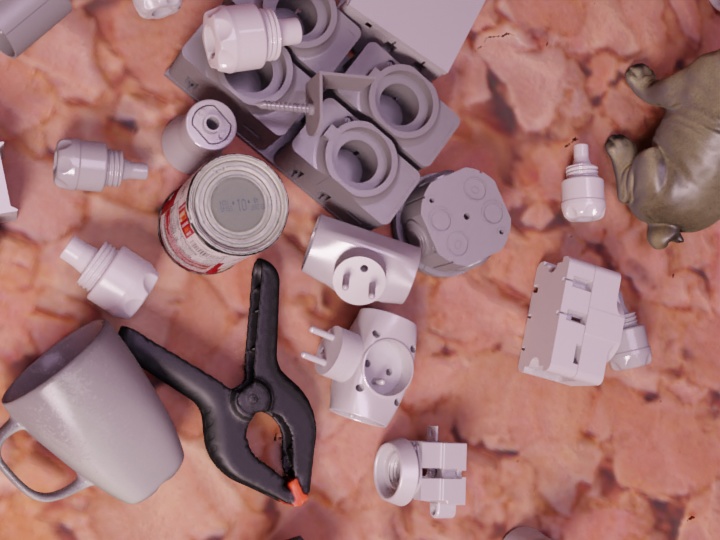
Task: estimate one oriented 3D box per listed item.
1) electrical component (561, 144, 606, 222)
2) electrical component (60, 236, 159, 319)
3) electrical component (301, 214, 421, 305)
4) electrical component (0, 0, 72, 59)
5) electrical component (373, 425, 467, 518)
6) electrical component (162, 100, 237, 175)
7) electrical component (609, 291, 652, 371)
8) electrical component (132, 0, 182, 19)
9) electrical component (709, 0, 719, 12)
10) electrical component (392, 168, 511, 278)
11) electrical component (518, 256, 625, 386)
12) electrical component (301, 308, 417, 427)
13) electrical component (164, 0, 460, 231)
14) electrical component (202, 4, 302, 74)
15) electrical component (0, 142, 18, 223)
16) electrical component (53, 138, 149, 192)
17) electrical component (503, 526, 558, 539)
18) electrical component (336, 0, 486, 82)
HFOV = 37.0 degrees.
[{"bbox_3d":[0.179,-0.070,0.863,0.035,0.035,0.061,3,80,-21],"label":"electrical component"},{"bbox_3d":[-0.169,0.002,0.716,0.062,0.043,0.043,35,73,-12],"label":"electrical component"},{"bbox_3d":[0.000,0.000,0.757,0.077,0.079,0.044,18,113,-6],"label":"electrical component"},{"bbox_3d":[-0.216,-0.184,0.721,0.043,0.043,0.081,46,70,-10],"label":"electrical component"},{"bbox_3d":[0.044,0.146,0.780,0.055,0.048,0.066,6,81,-27],"label":"electrical component"},{"bbox_3d":[-0.109,-0.093,0.739,0.044,0.065,0.044,3,83,-21],"label":"electrical component"},{"bbox_3d":[0.211,0.048,0.861,0.035,0.035,0.061,-11,84,-22],"label":"electrical component"},{"bbox_3d":[-0.148,-0.210,0.755,0.035,0.035,0.061,-16,87,-22],"label":"electrical component"},{"bbox_3d":[0.349,-0.260,0.946,0.081,0.043,0.043,-29,94,-22],"label":"electrical component"},{"bbox_3d":[0.069,-0.036,0.808,0.080,0.051,0.080,3,83,-21],"label":"electrical component"},{"bbox_3d":[0.167,0.042,0.836,0.056,0.050,0.089,17,78,-18],"label":"electrical component"},{"bbox_3d":[-0.005,0.064,0.768,0.079,0.044,0.077,24,76,-25],"label":"electrical component"},{"bbox_3d":[-0.030,-0.125,0.776,0.186,0.060,0.105,39,72,-12],"label":"electrical component"},{"bbox_3d":[-0.069,-0.153,0.707,0.062,0.043,0.043,-13,88,-23],"label":"electrical component"},{"bbox_3d":[-0.257,-0.052,0.690,0.064,0.042,0.081,-11,87,-20],"label":"electrical component"},{"bbox_3d":[-0.175,-0.069,0.728,0.061,0.035,0.035,4,82,-23],"label":"electrical component"},{"bbox_3d":[0.137,0.215,0.795,0.044,0.065,0.044,3,82,-21],"label":"electrical component"},{"bbox_3d":[0.050,-0.225,0.817,0.089,0.062,0.150,32,74,-15],"label":"electrical component"}]
